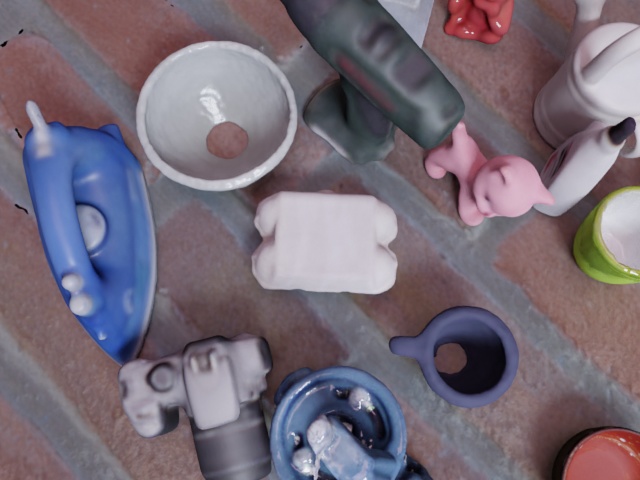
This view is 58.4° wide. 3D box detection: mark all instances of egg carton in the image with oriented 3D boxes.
[{"bbox_3d":[0.005,0.002,0.596,0.150,0.069,0.107,2,77,0],"label":"egg carton"}]

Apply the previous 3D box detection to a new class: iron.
[{"bbox_3d":[-0.231,-0.003,0.557,0.118,0.141,0.258,-16,78,-4],"label":"iron"}]

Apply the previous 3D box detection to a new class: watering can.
[{"bbox_3d":[0.293,-0.172,0.574,0.101,0.194,0.173,-37,80,-8],"label":"watering can"}]

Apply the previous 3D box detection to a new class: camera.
[{"bbox_3d":[-0.107,0.167,0.542,0.143,0.101,0.137,-15,78,-4],"label":"camera"}]

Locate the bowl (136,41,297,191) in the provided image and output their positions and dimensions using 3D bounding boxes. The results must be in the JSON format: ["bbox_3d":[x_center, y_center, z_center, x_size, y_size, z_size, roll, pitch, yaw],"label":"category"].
[{"bbox_3d":[-0.107,-0.123,0.620,0.167,0.075,0.167,0,77,-1],"label":"bowl"}]

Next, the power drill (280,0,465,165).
[{"bbox_3d":[0.031,-0.162,0.562,0.229,0.208,0.076,40,80,8],"label":"power drill"}]

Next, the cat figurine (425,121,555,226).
[{"bbox_3d":[0.174,-0.068,0.589,0.067,0.118,0.127,-35,80,-8],"label":"cat figurine"}]

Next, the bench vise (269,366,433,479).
[{"bbox_3d":[0.048,0.183,0.479,0.207,0.220,0.121,26,78,5],"label":"bench vise"}]

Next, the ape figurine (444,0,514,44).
[{"bbox_3d":[0.189,-0.268,0.647,0.076,0.092,0.078,-31,79,-7],"label":"ape figurine"}]

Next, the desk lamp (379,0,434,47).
[{"bbox_3d":[0.091,-0.309,0.593,0.118,0.213,0.203,14,78,3],"label":"desk lamp"}]

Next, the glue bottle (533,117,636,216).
[{"bbox_3d":[0.262,-0.081,0.564,0.037,0.173,0.078,22,78,5],"label":"glue bottle"}]

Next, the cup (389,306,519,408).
[{"bbox_3d":[0.121,0.113,0.560,0.117,0.095,0.092,7,77,1],"label":"cup"}]
